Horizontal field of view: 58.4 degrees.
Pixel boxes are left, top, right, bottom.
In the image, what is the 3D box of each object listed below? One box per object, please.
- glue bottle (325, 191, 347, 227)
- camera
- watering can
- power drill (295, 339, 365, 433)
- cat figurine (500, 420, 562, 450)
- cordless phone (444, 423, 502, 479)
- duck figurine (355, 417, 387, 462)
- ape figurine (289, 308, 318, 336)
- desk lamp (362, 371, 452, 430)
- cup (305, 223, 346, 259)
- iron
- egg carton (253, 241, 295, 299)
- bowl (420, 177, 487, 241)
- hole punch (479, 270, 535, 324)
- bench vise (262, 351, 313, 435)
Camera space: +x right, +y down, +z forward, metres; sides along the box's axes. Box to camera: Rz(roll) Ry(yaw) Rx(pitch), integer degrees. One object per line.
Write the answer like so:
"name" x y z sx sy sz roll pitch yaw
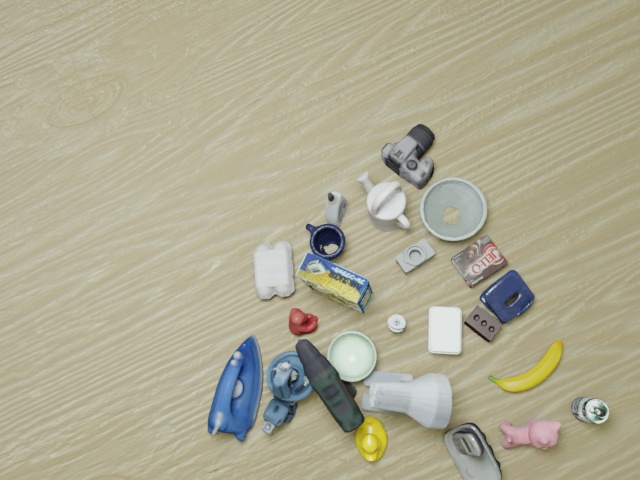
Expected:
"glue bottle" 0.037 -0.090 1.459 0.037 0.173 0.078 19 80 12
"camera" 0.250 -0.231 1.502 0.143 0.101 0.137 40 85 15
"watering can" 0.160 -0.097 1.433 0.172 0.194 0.101 25 81 13
"power drill" 0.025 0.337 1.339 0.075 0.208 0.229 -35 74 -1
"cat figurine" 0.480 0.444 1.298 0.127 0.118 0.067 -9 75 6
"cordless phone" 0.346 0.485 1.271 0.094 0.185 0.147 -30 74 0
"duck figurine" 0.120 0.474 1.357 0.077 0.086 0.104 -3 76 7
"ape figurine" -0.049 0.203 1.442 0.076 0.092 0.077 -36 74 -2
"desk lamp" 0.191 0.360 1.308 0.203 0.214 0.118 3 77 9
"cup" 0.014 0.005 1.480 0.117 0.095 0.092 37 84 15
"iron" -0.211 0.356 1.402 0.118 0.141 0.258 9 78 10
"egg carton" -0.121 0.079 1.494 0.107 0.069 0.150 -8 76 6
"bowl" 0.338 -0.071 1.464 0.167 0.075 0.167 -2 76 7
"hole punch" 0.458 0.138 1.389 0.109 0.091 0.101 -41 75 -3
"bench vise" -0.075 0.356 1.342 0.121 0.220 0.207 5 77 9
